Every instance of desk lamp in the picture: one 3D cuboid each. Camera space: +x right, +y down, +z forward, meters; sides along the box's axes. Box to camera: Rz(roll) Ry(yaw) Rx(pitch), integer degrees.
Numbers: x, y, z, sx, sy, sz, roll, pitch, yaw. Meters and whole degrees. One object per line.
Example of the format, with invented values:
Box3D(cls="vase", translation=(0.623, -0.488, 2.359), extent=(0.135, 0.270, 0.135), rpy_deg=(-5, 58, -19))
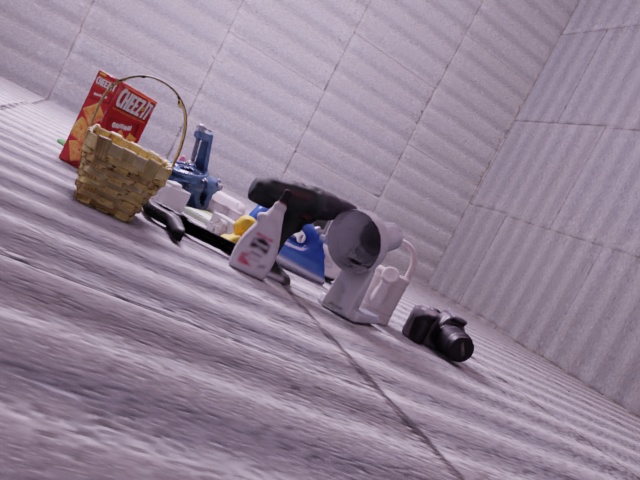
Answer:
Box3D(cls="desk lamp", translation=(0.082, 0.050, 1.144), extent=(0.117, 0.213, 0.204), rpy_deg=(29, 4, 28))

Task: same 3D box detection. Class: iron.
Box3D(cls="iron", translation=(-0.075, -0.008, 1.408), extent=(0.258, 0.141, 0.118), rpy_deg=(28, 3, -2))

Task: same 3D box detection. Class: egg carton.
Box3D(cls="egg carton", translation=(-0.298, -0.106, 1.741), extent=(0.150, 0.069, 0.107), rpy_deg=(28, 3, -2))

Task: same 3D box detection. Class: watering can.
Box3D(cls="watering can", translation=(0.154, 0.089, 1.296), extent=(0.101, 0.194, 0.172), rpy_deg=(27, 3, -16))

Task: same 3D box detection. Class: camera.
Box3D(cls="camera", translation=(0.282, 0.209, 1.293), extent=(0.143, 0.101, 0.136), rpy_deg=(27, 3, -16))

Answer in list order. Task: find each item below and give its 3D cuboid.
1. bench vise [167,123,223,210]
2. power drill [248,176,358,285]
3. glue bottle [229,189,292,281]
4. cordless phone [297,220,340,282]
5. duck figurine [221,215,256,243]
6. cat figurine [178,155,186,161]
Box3D(cls="bench vise", translation=(-0.341, -0.203, 1.576), extent=(0.121, 0.220, 0.208), rpy_deg=(28, 3, 15))
Box3D(cls="power drill", translation=(-0.058, -0.022, 1.159), extent=(0.230, 0.208, 0.075), rpy_deg=(26, 3, -23))
Box3D(cls="glue bottle", translation=(-0.098, -0.016, 1.055), extent=(0.078, 0.173, 0.037), rpy_deg=(27, 3, -15))
Box3D(cls="cordless phone", translation=(0.014, 0.006, 1.541), extent=(0.148, 0.185, 0.094), rpy_deg=(27, 3, -16))
Box3D(cls="duck figurine", translation=(-0.165, -0.011, 1.197), extent=(0.077, 0.086, 0.104), rpy_deg=(27, 3, -5))
Box3D(cls="cat figurine", translation=(-0.437, -0.202, 1.680), extent=(0.128, 0.118, 0.067), rpy_deg=(27, 3, -17))
